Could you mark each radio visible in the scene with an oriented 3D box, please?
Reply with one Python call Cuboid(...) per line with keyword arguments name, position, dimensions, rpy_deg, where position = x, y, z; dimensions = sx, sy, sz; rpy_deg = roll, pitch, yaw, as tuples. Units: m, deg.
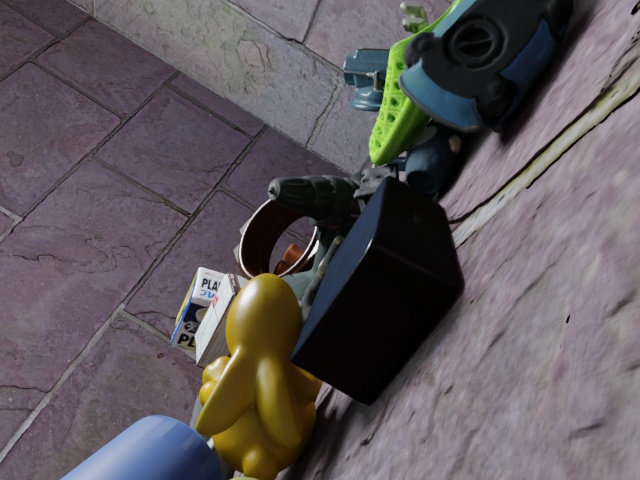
Cuboid(name="radio", position=(0.051, 0.030, 0.480), dimensions=(0.131, 0.073, 0.229), rpy_deg=(-59, 0, 20))

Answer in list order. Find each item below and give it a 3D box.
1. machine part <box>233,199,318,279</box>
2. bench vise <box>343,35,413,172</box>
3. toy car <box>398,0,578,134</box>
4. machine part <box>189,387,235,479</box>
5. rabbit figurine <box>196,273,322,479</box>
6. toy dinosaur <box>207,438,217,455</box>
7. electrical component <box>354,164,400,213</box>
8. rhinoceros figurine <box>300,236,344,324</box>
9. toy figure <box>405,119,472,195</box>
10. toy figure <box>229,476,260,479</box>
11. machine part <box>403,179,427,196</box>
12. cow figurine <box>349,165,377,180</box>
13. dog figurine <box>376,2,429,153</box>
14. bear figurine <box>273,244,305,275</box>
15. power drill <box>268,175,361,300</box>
Cuboid(name="machine part", position=(-0.053, 0.008, 0.976), dimensions=(0.201, 0.087, 0.202), rpy_deg=(-44, 43, 9))
Cuboid(name="bench vise", position=(0.141, -0.205, 0.839), dimensions=(0.129, 0.224, 0.240), rpy_deg=(-51, -36, -60))
Cuboid(name="toy car", position=(0.156, -0.168, 0.506), dimensions=(0.161, 0.109, 0.103), rpy_deg=(-50, -20, 2))
Cuboid(name="machine part", position=(-0.147, 0.286, 0.721), dimensions=(0.079, 0.079, 0.243), rpy_deg=(-74, 0, -82))
Cuboid(name="rabbit figurine", position=(-0.059, 0.119, 0.483), dimensions=(0.162, 0.122, 0.173), rpy_deg=(-73, -9, -70))
Cuboid(name="toy dinosaur", position=(-0.179, 0.367, 0.533), dimensions=(0.192, 0.131, 0.405), rpy_deg=(-57, -3, 26))
Cuboid(name="electrical component", position=(0.079, -0.021, 0.634), dimensions=(0.075, 0.048, 0.119), rpy_deg=(-64, -39, -57))
Cuboid(name="rhinoceros figurine", position=(0.024, 0.060, 0.692), dimensions=(0.112, 0.073, 0.190), rpy_deg=(-62, -2, 23))
Cuboid(name="toy figure", position=(0.147, -0.120, 0.622), dimensions=(0.154, 0.064, 0.057), rpy_deg=(-60, -43, -30))
Cuboid(name="toy figure", position=(-0.076, 0.239, 0.336), dimensions=(0.180, 0.082, 0.089), rpy_deg=(-54, 12, -15))
Cuboid(name="machine part", position=(0.139, -0.096, 0.693), dimensions=(0.139, 0.039, 0.084), rpy_deg=(-61, -2, -21))
Cuboid(name="cow figurine", position=(0.088, -0.090, 0.933), dimensions=(0.167, 0.068, 0.098), rpy_deg=(-35, -28, -55))
Cuboid(name="dog figurine", position=(0.167, -0.206, 0.727), dimensions=(0.121, 0.172, 0.190), rpy_deg=(-65, -18, -49))
Cuboid(name="bear figurine", position=(0.008, 0.009, 1.048), dimensions=(0.195, 0.132, 0.120), rpy_deg=(-64, -1, 30))
Cuboid(name="power drill", position=(-0.002, -0.002, 0.799), dimensions=(0.232, 0.086, 0.207), rpy_deg=(-6, -59, -38))
